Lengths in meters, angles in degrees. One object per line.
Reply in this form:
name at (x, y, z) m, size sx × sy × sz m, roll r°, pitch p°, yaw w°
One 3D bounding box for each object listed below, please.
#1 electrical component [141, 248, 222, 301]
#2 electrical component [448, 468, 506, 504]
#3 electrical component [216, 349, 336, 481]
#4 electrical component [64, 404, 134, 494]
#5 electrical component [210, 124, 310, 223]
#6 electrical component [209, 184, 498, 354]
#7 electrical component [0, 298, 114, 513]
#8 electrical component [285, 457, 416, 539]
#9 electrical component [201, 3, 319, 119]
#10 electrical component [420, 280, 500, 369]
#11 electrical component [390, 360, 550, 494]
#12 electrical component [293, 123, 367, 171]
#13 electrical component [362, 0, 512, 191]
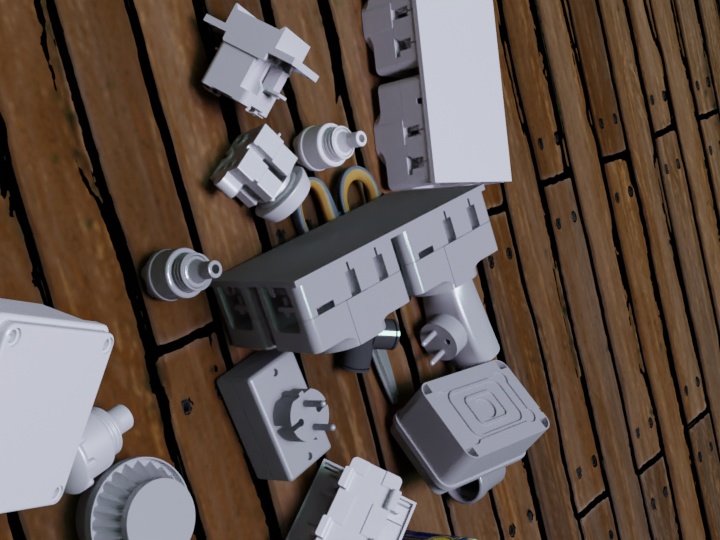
electrical component at (-0.115, 0.002, 0.711) m, size 0.035 × 0.061 × 0.035 m, roll 7°, pitch 80°, yaw -47°
electrical component at (0.100, 0.177, 0.935) m, size 0.046 × 0.040 × 0.040 m, roll -15°, pitch 96°, yaw -52°
electrical component at (-0.048, 0.102, 0.760) m, size 0.047 × 0.076 × 0.083 m, roll -35°, pitch 111°, yaw -43°
electrical component at (-0.166, 0.104, 0.659) m, size 0.062 × 0.048 × 0.048 m, roll -34°, pitch 110°, yaw -50°
electrical component at (-0.069, -0.068, 0.779) m, size 0.055 × 0.048 × 0.066 m, roll 44°, pitch 56°, yaw -25°
electrical component at (0.000, 0.000, 0.783) m, size 0.186 × 0.105 × 0.060 m, roll -28°, pitch 107°, yaw -36°
electrical component at (-0.196, 0.072, 0.576) m, size 0.109 × 0.056 × 0.108 m, roll 21°, pitch 88°, yaw -72°
electrical component at (-0.014, 0.203, 0.784) m, size 0.079 × 0.063 × 0.121 m, roll 25°, pitch 60°, yaw 3°
electrical component at (-0.076, -0.146, 0.761) m, size 0.063 × 0.081 × 0.042 m, roll -61°, pitch 157°, yaw 2°
electrical component at (0.077, 0.051, 0.920) m, size 0.079 × 0.044 × 0.077 m, roll -41°, pitch 115°, yaw -41°
electrical component at (0.091, 0.130, 0.893) m, size 0.113 × 0.057 × 0.078 m, roll -11°, pitch 56°, yaw -44°
electrical component at (-0.021, -0.095, 0.821) m, size 0.035 × 0.061 × 0.035 m, roll 7°, pitch 81°, yaw -46°
electrical component at (0.065, -0.163, 0.920) m, size 0.105 × 0.060 × 0.186 m, roll -6°, pitch 90°, yaw -47°
